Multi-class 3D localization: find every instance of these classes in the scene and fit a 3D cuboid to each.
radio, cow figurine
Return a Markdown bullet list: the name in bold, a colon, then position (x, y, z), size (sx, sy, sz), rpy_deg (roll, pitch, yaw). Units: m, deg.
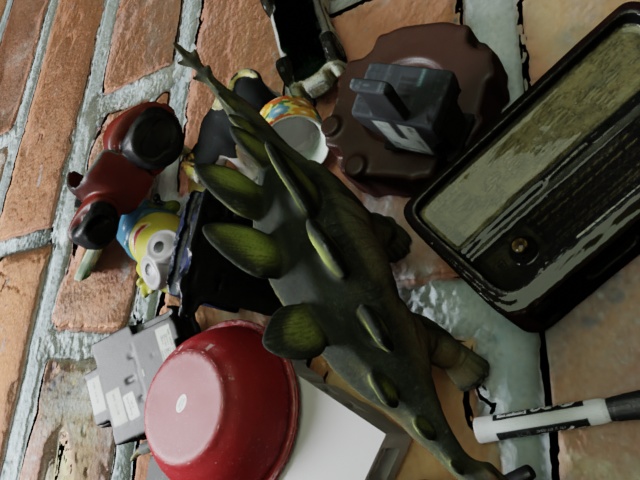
- **radio**: position (0.190, -0.047, 0.399), size (0.229, 0.073, 0.131), rpy_deg (-44, 54, 13)
- **cow figurine**: position (-0.108, -0.112, 0.614), size (0.167, 0.098, 0.068), rpy_deg (-46, 60, 11)

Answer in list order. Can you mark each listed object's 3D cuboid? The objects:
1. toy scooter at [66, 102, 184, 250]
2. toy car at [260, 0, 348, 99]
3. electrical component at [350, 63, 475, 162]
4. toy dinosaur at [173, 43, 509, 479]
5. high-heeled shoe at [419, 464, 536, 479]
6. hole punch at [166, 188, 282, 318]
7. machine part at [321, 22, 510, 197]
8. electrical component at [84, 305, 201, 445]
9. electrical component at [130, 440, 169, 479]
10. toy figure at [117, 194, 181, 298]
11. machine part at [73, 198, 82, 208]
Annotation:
- **toy scooter**: position (-0.236, -0.080, 0.618), size (0.135, 0.075, 0.184), rpy_deg (22, 79, 53)
- **toy car**: position (-0.019, -0.246, 0.632), size (0.073, 0.056, 0.202), rpy_deg (-24, 62, 19)
- **electrical component**: position (0.065, -0.105, 0.412), size (0.075, 0.119, 0.047), rpy_deg (17, 83, 36)
- **toy dinosaur**: position (-0.001, -0.001, 0.436), size (0.105, 0.198, 0.472), rpy_deg (-42, 56, 10)
- **high-heeled shoe**: position (0.127, 0.259, 0.325), size (0.145, 0.086, 0.249), rpy_deg (-42, 50, 18)
- **hole punch**: position (-0.097, 0.015, 0.546), size (0.092, 0.115, 0.142), rpy_deg (-4, 69, 53)
- **machine part**: position (0.088, -0.122, 0.511), size (0.179, 0.056, 0.179), rpy_deg (-13, 65, 29)
- **electrical component**: position (-0.183, 0.146, 0.571), size (0.134, 0.058, 0.115), rpy_deg (-26, 68, 13)
- **electrical component**: position (-0.158, 0.250, 0.542), size (0.078, 0.045, 0.102), rpy_deg (0, 73, 36)
- **toy figure**: position (-0.183, 0.001, 0.633), size (0.180, 0.089, 0.082), rpy_deg (34, 124, 48)
- **machine part**: position (-0.315, -0.075, 0.758), size (0.084, 0.039, 0.139), rpy_deg (-59, 25, -7)
